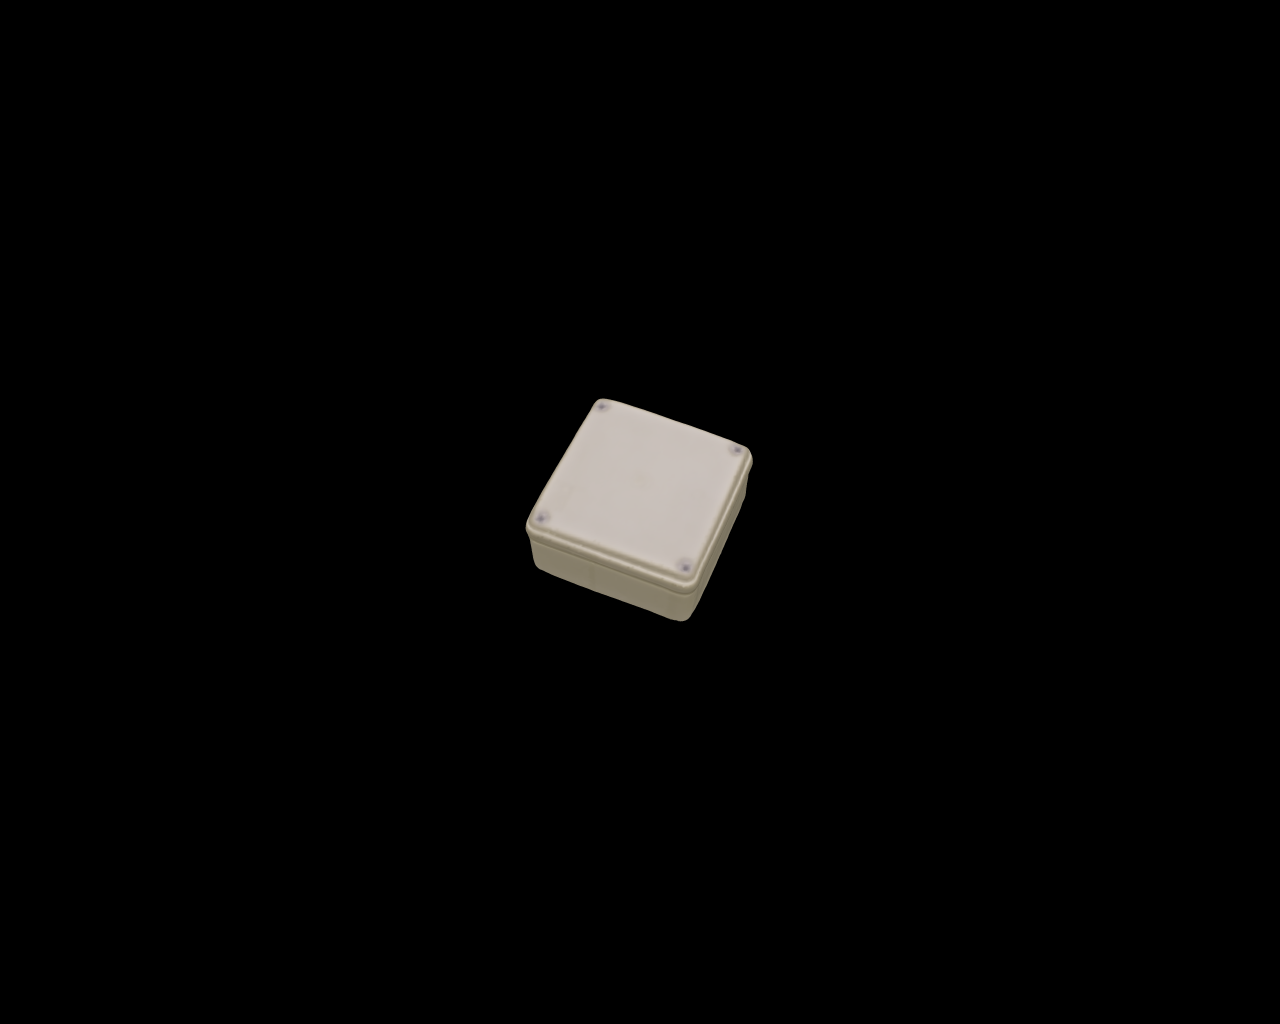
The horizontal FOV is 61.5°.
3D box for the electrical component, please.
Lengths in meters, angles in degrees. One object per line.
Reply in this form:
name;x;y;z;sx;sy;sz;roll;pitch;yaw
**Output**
electrical component;0.001;-0.003;0.650;0.109;0.109;0.056;20;-31;13
